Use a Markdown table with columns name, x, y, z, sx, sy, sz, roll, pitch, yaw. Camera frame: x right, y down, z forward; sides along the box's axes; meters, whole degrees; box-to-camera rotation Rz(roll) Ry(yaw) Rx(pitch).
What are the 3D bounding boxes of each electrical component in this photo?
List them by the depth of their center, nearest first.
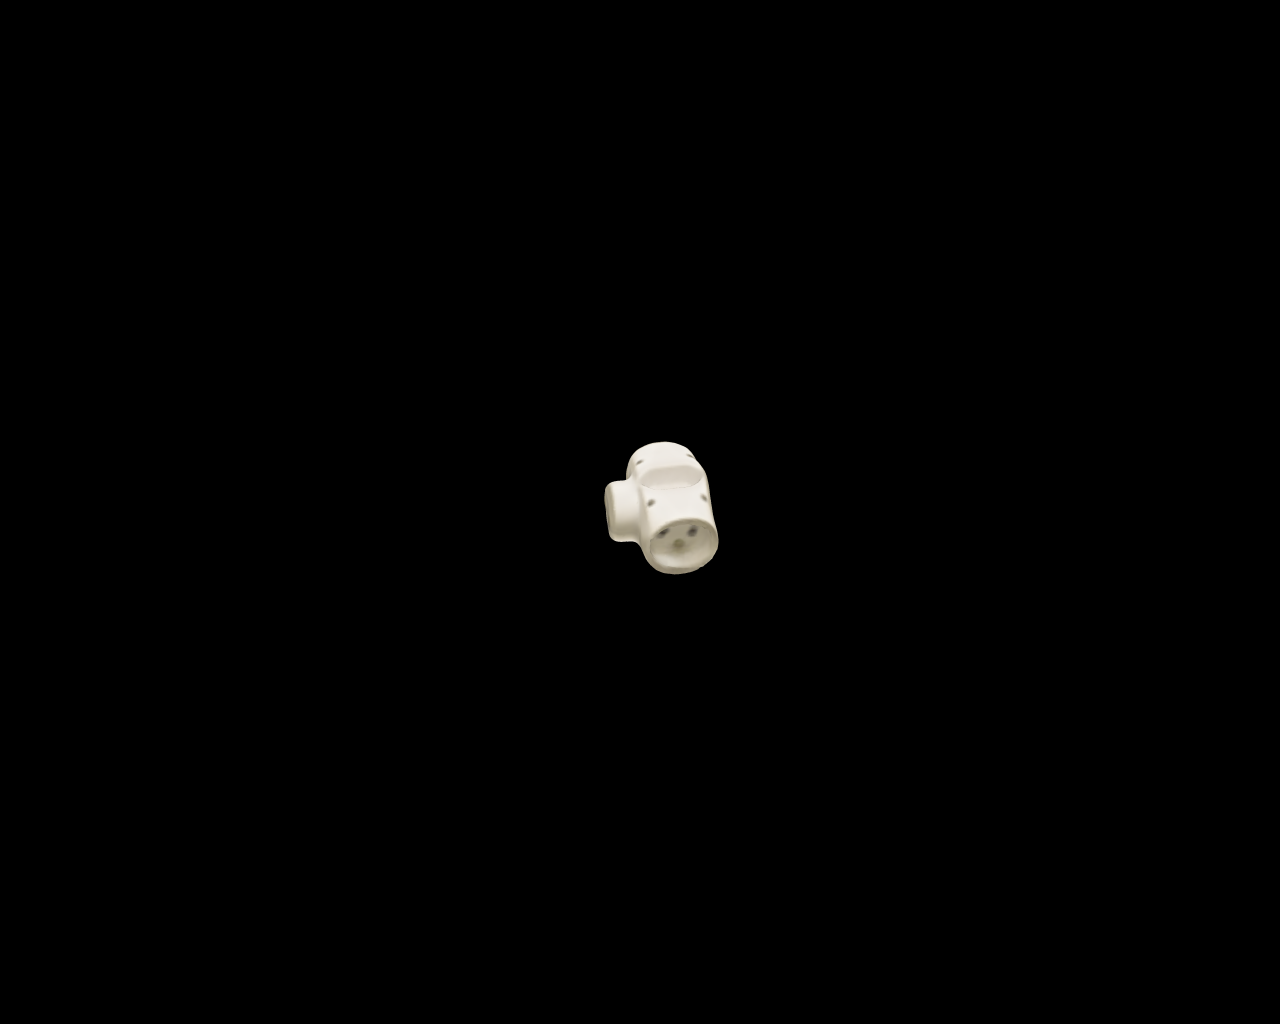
| name | x | y | z | sx | sy | sz | roll | pitch | yaw |
| --- | --- | --- | --- | --- | --- | --- | --- | --- | --- |
| electrical component | 0.001 | -0.003 | 0.650 | 0.079 | 0.043 | 0.077 | -5 | 40 | -6 |
